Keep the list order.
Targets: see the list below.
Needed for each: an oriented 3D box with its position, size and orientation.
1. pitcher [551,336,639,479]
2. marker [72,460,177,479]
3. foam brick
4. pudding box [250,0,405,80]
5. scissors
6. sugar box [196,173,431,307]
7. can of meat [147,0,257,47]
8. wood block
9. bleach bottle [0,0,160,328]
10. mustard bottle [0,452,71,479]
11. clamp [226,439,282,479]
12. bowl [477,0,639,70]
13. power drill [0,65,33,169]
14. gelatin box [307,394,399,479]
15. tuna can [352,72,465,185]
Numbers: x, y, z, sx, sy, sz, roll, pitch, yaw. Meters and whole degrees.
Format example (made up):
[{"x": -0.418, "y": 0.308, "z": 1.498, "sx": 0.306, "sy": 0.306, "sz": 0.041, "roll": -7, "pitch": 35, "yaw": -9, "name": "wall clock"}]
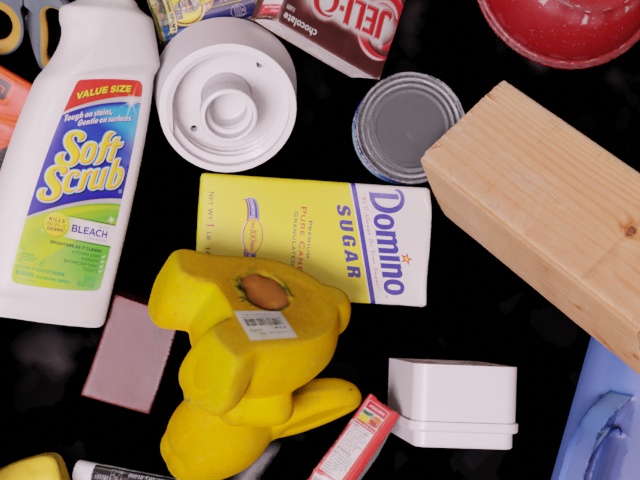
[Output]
[{"x": 0.233, "y": 0.165, "z": 0.790, "sx": 0.145, "sy": 0.149, "sz": 0.243, "roll": 14, "pitch": 84, "yaw": -1, "name": "pitcher"}, {"x": -0.124, "y": 0.182, "z": 0.791, "sx": 0.121, "sy": 0.020, "sz": 0.020, "roll": 7, "pitch": 88, "yaw": 12, "name": "marker"}, {"x": -0.138, "y": 0.083, "z": 0.793, "sx": 0.053, "sy": 0.051, "sz": 0.078, "roll": 19, "pitch": 87, "yaw": -7, "name": "foam brick"}, {"x": 0.011, "y": -0.182, "z": 0.795, "sx": 0.113, "sy": 0.039, "sz": 0.090, "roll": 22, "pitch": 83, "yaw": -39, "name": "pudding box"}, {"x": -0.213, "y": -0.192, "z": 0.737, "sx": 0.096, "sy": 0.202, "sz": 0.016, "roll": 1, "pitch": 50, "yaw": 3, "name": "scissors"}, {"x": -0.005, "y": 0.001, "z": 0.813, "sx": 0.176, "sy": 0.048, "sz": 0.093, "roll": 3, "pitch": 88, "yaw": -5, "name": "sugar box"}, {"x": -0.093, "y": -0.203, "z": 0.802, "sx": 0.084, "sy": 0.057, "sz": 0.102, "roll": -15, "pitch": 91, "yaw": -4, "name": "can of meat"}, {"x": 0.180, "y": -0.011, "z": 0.759, "sx": 0.091, "sy": 0.090, "sz": 0.206, "roll": -43, "pitch": 56, "yaw": -6, "name": "wood block"}, {"x": -0.174, "y": -0.069, "z": 0.748, "sx": 0.102, "sy": 0.068, "sz": 0.251, "roll": 11, "pitch": 93, "yaw": -33, "name": "bleach bottle"}, {"x": -0.272, "y": 0.224, "z": 0.772, "sx": 0.191, "sy": 0.058, "sz": 0.096, "roll": -14, "pitch": 87, "yaw": -6, "name": "mustard bottle"}, {"x": -0.092, "y": 0.264, "z": 0.802, "sx": 0.210, "sy": 0.036, "sz": 0.164, "roll": -25, "pitch": 89, "yaw": -7, "name": "clamp"}, {"x": 0.203, "y": -0.218, "z": 0.835, "sx": 0.162, "sy": 0.055, "sz": 0.162, "roll": 0, "pitch": 89, "yaw": -6, "name": "bowl"}, {"x": -0.294, "y": -0.055, "z": 0.778, "sx": 0.184, "sy": 0.057, "sz": 0.187, "roll": 29, "pitch": 89, "yaw": -9, "name": "power drill"}, {"x": 0.019, "y": 0.162, "z": 0.779, "sx": 0.030, "sy": 0.089, "sz": 0.073, "roll": 35, "pitch": 60, "yaw": 11, "name": "gelatin box"}, {"x": 0.068, "y": -0.085, "z": 0.828, "sx": 0.086, "sy": 0.034, "sz": 0.086, "roll": 0, "pitch": 89, "yaw": -6, "name": "tuna can"}]
